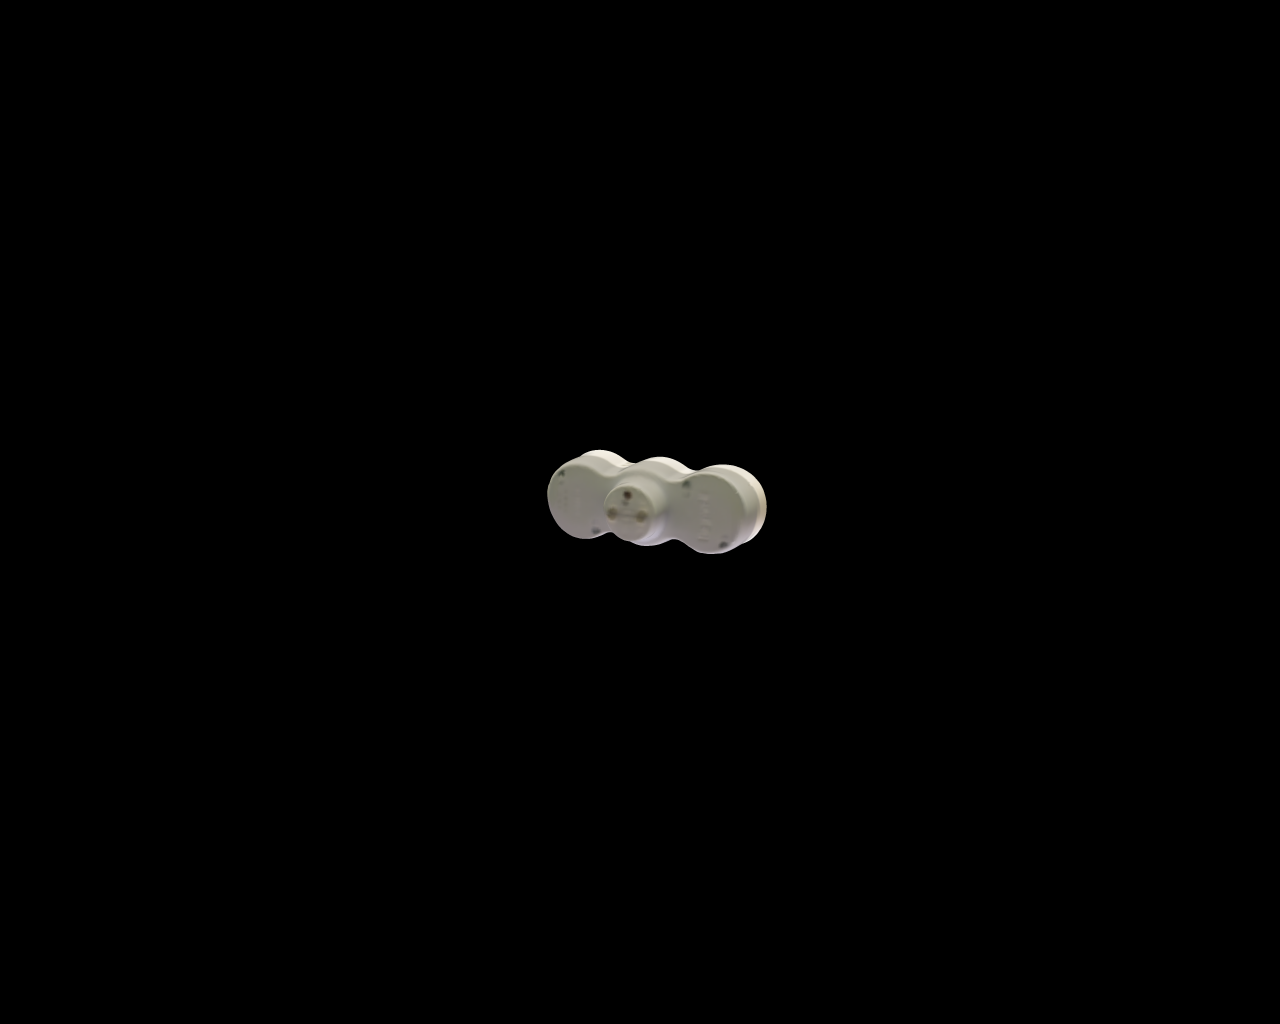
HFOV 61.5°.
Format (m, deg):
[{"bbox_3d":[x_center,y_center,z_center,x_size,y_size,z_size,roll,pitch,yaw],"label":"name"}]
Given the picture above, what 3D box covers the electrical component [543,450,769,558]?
[{"bbox_3d":[0.001,-0.003,0.650,0.138,0.052,0.074,7,16,26],"label":"electrical component"}]
